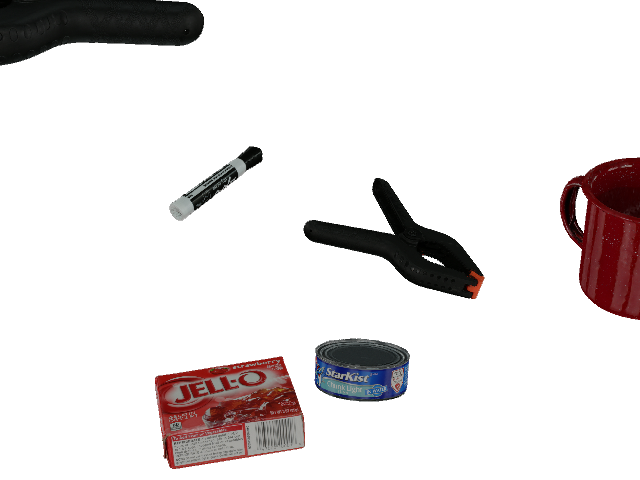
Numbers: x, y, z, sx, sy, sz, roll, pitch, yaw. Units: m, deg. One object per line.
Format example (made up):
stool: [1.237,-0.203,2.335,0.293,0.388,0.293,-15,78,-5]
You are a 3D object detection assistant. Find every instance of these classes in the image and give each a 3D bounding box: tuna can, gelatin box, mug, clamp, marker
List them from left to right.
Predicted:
clamp: [-0.167,-0.136,0.618,0.171,0.039,0.120,-11,31,-29]
marker: [-0.099,-0.058,1.038,0.020,0.020,0.120,0,32,46]
gelatin box: [-0.060,0.110,0.692,0.089,0.030,0.073,-7,24,-10]
tuna can: [0.037,0.117,0.966,0.086,0.034,0.086,3,11,-1]
clamp: [0.094,0.007,1.258,0.210,0.036,0.164,37,42,26]
mug: [0.212,-0.004,0.732,0.093,0.081,0.117,-26,39,-34]
